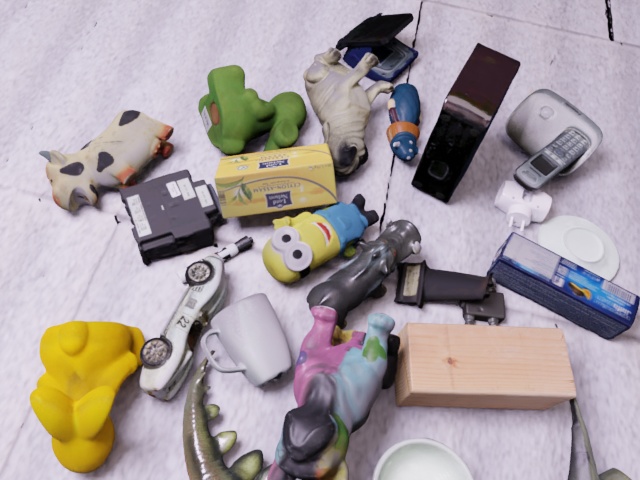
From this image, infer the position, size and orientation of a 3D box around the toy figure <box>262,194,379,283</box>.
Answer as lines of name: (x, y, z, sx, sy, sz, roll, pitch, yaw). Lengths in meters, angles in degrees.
toy figure: (0.001, 0.000, 0.783, 0.180, 0.089, 0.082, -29, 53, -29)

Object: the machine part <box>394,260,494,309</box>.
machine part: (0.179, 0.064, 0.777, 0.139, 0.039, 0.084, -1, 51, 16)

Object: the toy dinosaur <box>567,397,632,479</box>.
toy dinosaur: (0.341, 0.390, 0.585, 0.192, 0.131, 0.405, -23, 60, -18)

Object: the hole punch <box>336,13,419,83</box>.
hole punch: (0.111, -0.357, 1.001, 0.116, 0.092, 0.142, 21, 60, 40)

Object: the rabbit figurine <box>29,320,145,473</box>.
rabbit figurine: (-0.269, 0.183, 0.628, 0.122, 0.162, 0.173, 3, 78, -18)

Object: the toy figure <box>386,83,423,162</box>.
toy figure: (0.145, -0.196, 0.920, 0.064, 0.057, 0.154, 5, 65, 4)

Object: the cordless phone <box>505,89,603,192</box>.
cordless phone: (0.358, -0.157, 0.894, 0.184, 0.088, 0.147, -34, 69, -26)

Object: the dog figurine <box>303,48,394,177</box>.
dog figurine: (0.016, -0.206, 0.899, 0.173, 0.121, 0.190, 15, 76, 44)

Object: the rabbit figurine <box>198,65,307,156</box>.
rabbit figurine: (-0.089, -0.200, 0.869, 0.170, 0.121, 0.159, -12, 65, -29)

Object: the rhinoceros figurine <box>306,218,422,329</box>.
rhinoceros figurine: (0.060, 0.043, 0.748, 0.190, 0.112, 0.073, -39, 69, -15)

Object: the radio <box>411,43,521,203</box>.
radio: (0.212, -0.164, 0.813, 0.073, 0.229, 0.131, 28, 66, 11)

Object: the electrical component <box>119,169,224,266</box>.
electrical component: (-0.214, -0.037, 0.795, 0.134, 0.058, 0.115, -17, 66, -15)

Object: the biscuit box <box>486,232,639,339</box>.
biscuit box: (0.355, 0.068, 0.790, 0.203, 0.062, 0.059, 29, 61, 10)

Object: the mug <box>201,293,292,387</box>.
mug: (-0.091, 0.136, 0.693, 0.109, 0.081, 0.107, -20, 70, -41)

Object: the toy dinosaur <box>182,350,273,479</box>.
toy dinosaur: (-0.083, 0.341, 0.577, 0.198, 0.105, 0.472, -20, 62, -24)

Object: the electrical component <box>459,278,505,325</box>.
electrical component: (0.236, 0.096, 0.786, 0.063, 0.021, 0.094, 9, 61, 0)

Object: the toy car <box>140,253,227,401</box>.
toy car: (-0.173, 0.109, 0.707, 0.056, 0.073, 0.202, 20, 61, 9)

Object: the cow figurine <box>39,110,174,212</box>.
cow figurine: (-0.328, -0.123, 0.815, 0.127, 0.085, 0.195, 32, 65, 5)

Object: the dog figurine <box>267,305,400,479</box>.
dog figurine: (0.016, 0.195, 0.622, 0.109, 0.191, 0.219, 10, 64, 18)

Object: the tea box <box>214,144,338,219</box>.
tea box: (-0.064, -0.090, 0.798, 0.170, 0.068, 0.098, -8, 26, -2)
